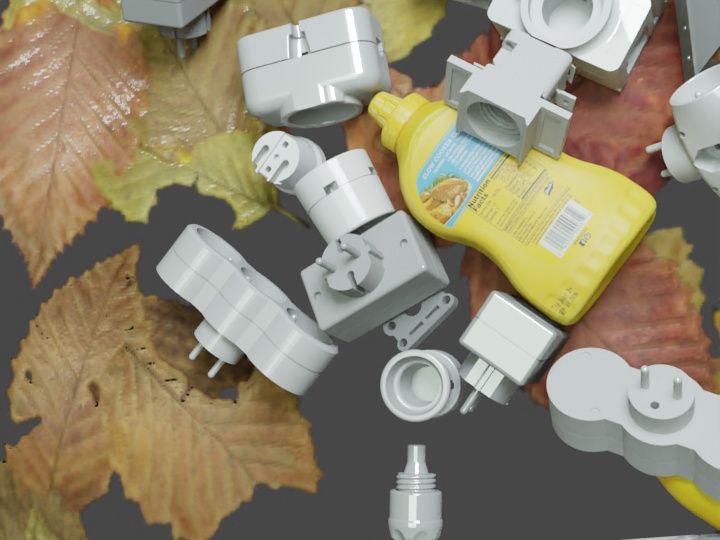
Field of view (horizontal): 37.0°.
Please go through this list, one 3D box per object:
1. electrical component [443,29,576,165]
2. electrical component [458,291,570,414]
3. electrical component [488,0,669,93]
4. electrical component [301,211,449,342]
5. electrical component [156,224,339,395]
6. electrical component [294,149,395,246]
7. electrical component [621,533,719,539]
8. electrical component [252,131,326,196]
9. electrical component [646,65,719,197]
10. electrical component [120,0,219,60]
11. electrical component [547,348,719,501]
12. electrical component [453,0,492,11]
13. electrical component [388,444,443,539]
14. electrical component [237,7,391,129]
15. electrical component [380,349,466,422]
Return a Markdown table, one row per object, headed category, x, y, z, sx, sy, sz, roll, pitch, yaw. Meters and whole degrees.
| category | x | y | z | sx | sy | sz | roll | pitch | yaw |
| --- | --- | --- | --- | --- | --- | --- | --- | --- | --- |
| electrical component | 0.094 | -0.106 | 0.648 | 0.081 | 0.042 | 0.063 | 29 | 65 | 14 |
| electrical component | 0.087 | 0.058 | 0.670 | 0.047 | 0.066 | 0.076 | 36 | 98 | 17 |
| electrical component | 0.155 | -0.201 | 0.669 | 0.089 | 0.062 | 0.150 | 28 | 95 | 18 |
| electrical component | 0.000 | 0.000 | 0.689 | 0.083 | 0.076 | 0.047 | -31 | 60 | 19 |
| electrical component | -0.088 | 0.039 | 0.734 | 0.138 | 0.052 | 0.073 | 41 | 99 | 16 |
| electrical component | -0.009 | -0.046 | 0.715 | 0.055 | 0.055 | 0.047 | -31 | 81 | 13 |
| electrical component | 0.160 | 0.187 | 0.615 | 0.109 | 0.109 | 0.056 | -9 | 81 | 17 |
| electrical component | -0.049 | -0.073 | 0.733 | 0.040 | 0.046 | 0.040 | -1 | 86 | 18 |
| electrical component | 0.209 | -0.075 | 0.646 | 0.079 | 0.043 | 0.077 | -17 | 114 | 50 |
| electrical component | -0.125 | -0.187 | 0.757 | 0.047 | 0.083 | 0.075 | 12 | 128 | 18 |
| electrical component | 0.174 | 0.079 | 0.621 | 0.138 | 0.073 | 0.052 | 17 | 57 | 28 |
| electrical component | 0.076 | -0.217 | 0.703 | 0.066 | 0.047 | 0.076 | 21 | 93 | 18 |
| electrical component | 0.036 | 0.144 | 0.696 | 0.035 | 0.035 | 0.061 | -1 | 83 | 18 |
| electrical component | -0.030 | -0.132 | 0.728 | 0.095 | 0.054 | 0.059 | -12 | 83 | 17 |
| electrical component | 0.042 | 0.073 | 0.689 | 0.045 | 0.055 | 0.045 | -1 | 86 | 18 |
